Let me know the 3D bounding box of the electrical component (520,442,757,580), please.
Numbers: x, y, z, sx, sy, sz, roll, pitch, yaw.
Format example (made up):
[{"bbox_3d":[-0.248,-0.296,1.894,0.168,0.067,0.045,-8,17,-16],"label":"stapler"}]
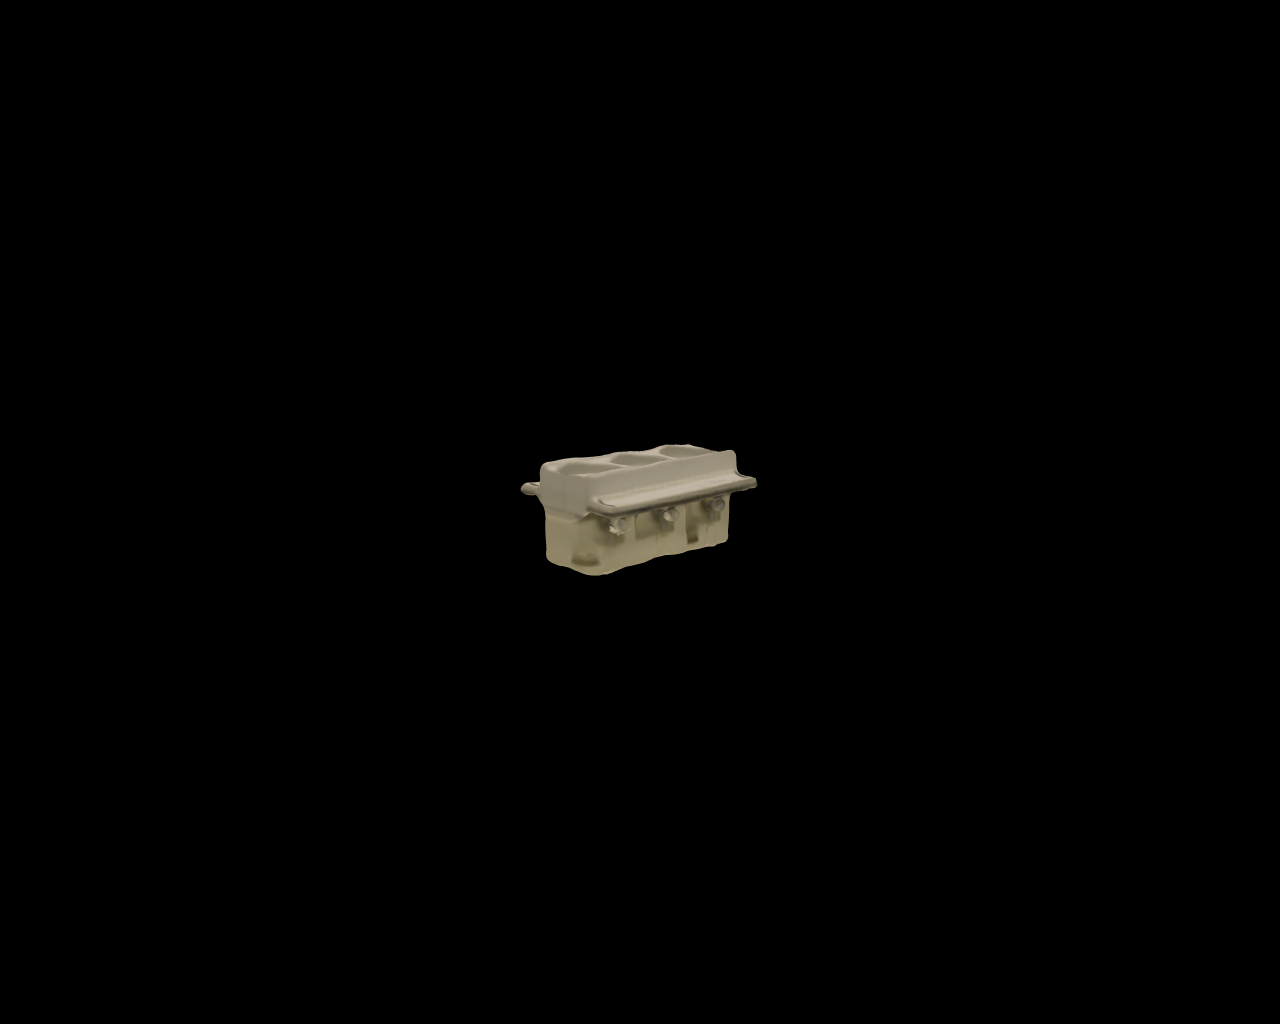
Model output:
[{"bbox_3d":[0.001,-0.003,0.650,0.121,0.063,0.079,-11,17,-42],"label":"electrical component"}]
